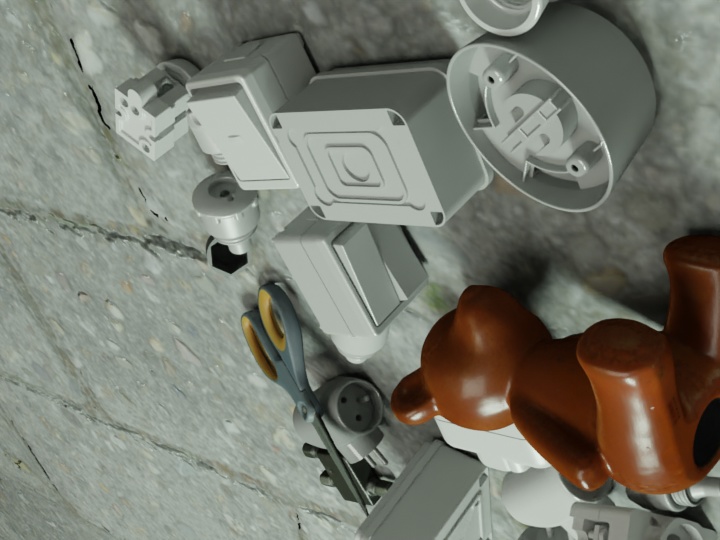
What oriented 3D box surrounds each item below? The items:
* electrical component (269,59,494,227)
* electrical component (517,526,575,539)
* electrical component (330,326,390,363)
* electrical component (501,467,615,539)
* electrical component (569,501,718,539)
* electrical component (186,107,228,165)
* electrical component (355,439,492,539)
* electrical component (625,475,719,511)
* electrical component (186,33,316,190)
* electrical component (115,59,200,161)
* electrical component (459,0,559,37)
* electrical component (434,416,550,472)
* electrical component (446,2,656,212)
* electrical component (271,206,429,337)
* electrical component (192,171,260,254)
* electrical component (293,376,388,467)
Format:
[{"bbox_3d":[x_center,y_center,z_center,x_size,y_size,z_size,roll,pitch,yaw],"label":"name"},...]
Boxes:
[{"bbox_3d":[0.014,-0.073,0.614,0.113,0.057,0.078,6,131,46],"label":"electrical component"},{"bbox_3d":[0.150,0.209,0.785,0.077,0.043,0.079,16,137,38],"label":"electrical component"},{"bbox_3d":[-0.001,0.044,0.773,0.043,0.043,0.062,33,147,19],"label":"electrical component"},{"bbox_3d":[0.146,0.157,0.731,0.079,0.043,0.077,44,148,1],"label":"electrical component"},{"bbox_3d":[0.180,0.179,0.675,0.089,0.050,0.056,22,163,-34],"label":"electrical component"},{"bbox_3d":[-0.087,-0.090,0.723,0.043,0.043,0.062,10,135,43],"label":"electrical component"},{"bbox_3d":[0.053,0.207,0.833,0.056,0.108,0.108,22,141,29],"label":"electrical component"},{"bbox_3d":[0.194,0.130,0.655,0.061,0.035,0.035,-6,122,48],"label":"electrical component"},{"bbox_3d":[-0.056,-0.090,0.672,0.062,0.061,0.096,3,128,47],"label":"electrical component"},{"bbox_3d":[-0.135,-0.114,0.740,0.048,0.055,0.066,37,147,14],"label":"electrical component"},{"bbox_3d":[0.075,-0.136,0.476,0.045,0.055,0.045,30,144,24],"label":"electrical component"},{"bbox_3d":[0.095,0.091,0.707,0.095,0.054,0.059,6,131,45],"label":"electrical component"},{"bbox_3d":[0.090,-0.077,0.517,0.099,0.064,0.099,30,144,24],"label":"electrical component"},{"bbox_3d":[0.000,0.000,0.706,0.061,0.062,0.096,1,127,48],"label":"electrical component"},{"bbox_3d":[-0.094,-0.038,0.787,0.048,0.048,0.062,26,147,29],"label":"electrical component"},{"bbox_3d":[-0.007,0.129,0.874,0.079,0.044,0.077,51,147,-8],"label":"electrical component"}]
